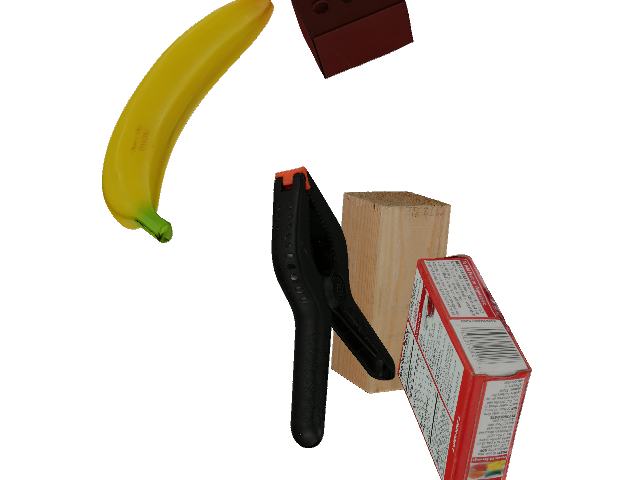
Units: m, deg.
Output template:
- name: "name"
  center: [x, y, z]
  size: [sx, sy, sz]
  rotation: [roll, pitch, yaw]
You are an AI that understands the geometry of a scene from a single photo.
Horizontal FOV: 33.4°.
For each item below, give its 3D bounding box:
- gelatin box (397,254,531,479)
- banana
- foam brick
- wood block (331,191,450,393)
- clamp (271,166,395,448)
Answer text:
- name: "gelatin box"
  center: [0.064, 0.061, 0.493]
  size: [0.030, 0.073, 0.089]
  rotation: [-2, 34, -12]
- name: "banana"
  center: [-0.086, -0.076, 0.644]
  size: [0.070, 0.197, 0.037]
  rotation: [7, -33, 18]
- name: "foam brick"
  center: [0.025, -0.170, 0.816]
  size: [0.078, 0.053, 0.051]
  rotation: [-23, -33, -1]
- name: "wood block"
  center: [0.076, 0.054, 1.187]
  size: [0.090, 0.206, 0.091]
  rotation: [-2, 14, -28]
- name: "clamp"
  center: [0.006, 0.045, 0.862]
  size: [0.036, 0.210, 0.164]
  rotation: [-11, 1, 27]
